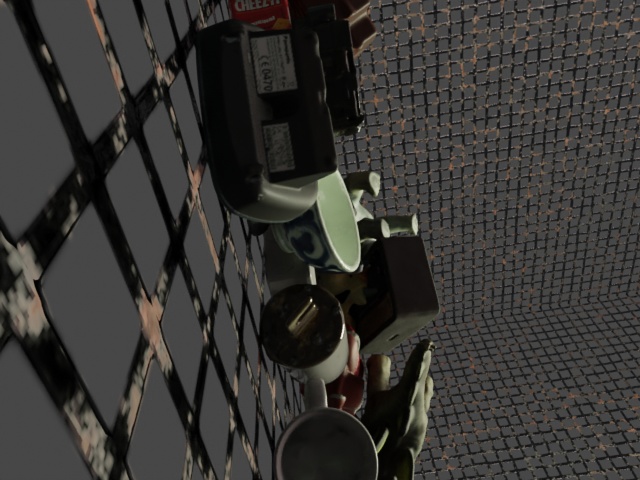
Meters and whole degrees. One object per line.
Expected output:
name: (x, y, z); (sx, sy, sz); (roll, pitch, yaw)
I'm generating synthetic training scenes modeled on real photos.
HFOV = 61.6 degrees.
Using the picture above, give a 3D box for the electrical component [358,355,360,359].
electrical component: (0.026, 0.216, 0.971); (0.063, 0.094, 0.021); (81, 2, -57)

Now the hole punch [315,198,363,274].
hole punch: (-0.002, -0.002, 0.736); (0.142, 0.116, 0.092); (-100, 174, -66)

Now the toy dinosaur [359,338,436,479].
toy dinosaur: (0.099, 0.264, 0.743); (0.199, 0.105, 0.470); (-69, 167, -53)

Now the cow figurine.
cow figurine: (0.020, 0.099, 0.828); (0.194, 0.127, 0.085); (83, -4, -48)

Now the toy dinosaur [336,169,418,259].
toy dinosaur: (0.047, -0.022, 0.939); (0.404, 0.192, 0.131); (43, 43, -48)

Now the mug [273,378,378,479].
mug: (-0.003, 0.179, 0.462); (0.107, 0.081, 0.109); (104, -26, -65)

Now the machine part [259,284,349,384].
machine part: (-0.011, 0.101, 0.538); (0.243, 0.079, 0.079); (79, 3, -71)

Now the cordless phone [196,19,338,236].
cordless phone: (-0.050, -0.079, 0.451); (0.184, 0.089, 0.146); (130, -48, -77)

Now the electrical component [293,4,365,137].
electrical component: (0.009, -0.179, 0.584); (0.115, 0.058, 0.134); (-100, 180, -83)

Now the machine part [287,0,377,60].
machine part: (-0.026, -0.314, 0.707); (0.201, 0.087, 0.201); (56, -6, -10)

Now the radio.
radio: (0.102, 0.092, 0.848); (0.229, 0.073, 0.131); (119, -33, -61)

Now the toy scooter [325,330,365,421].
toy scooter: (0.018, 0.209, 0.658); (0.135, 0.075, 0.183); (-60, 158, -81)
